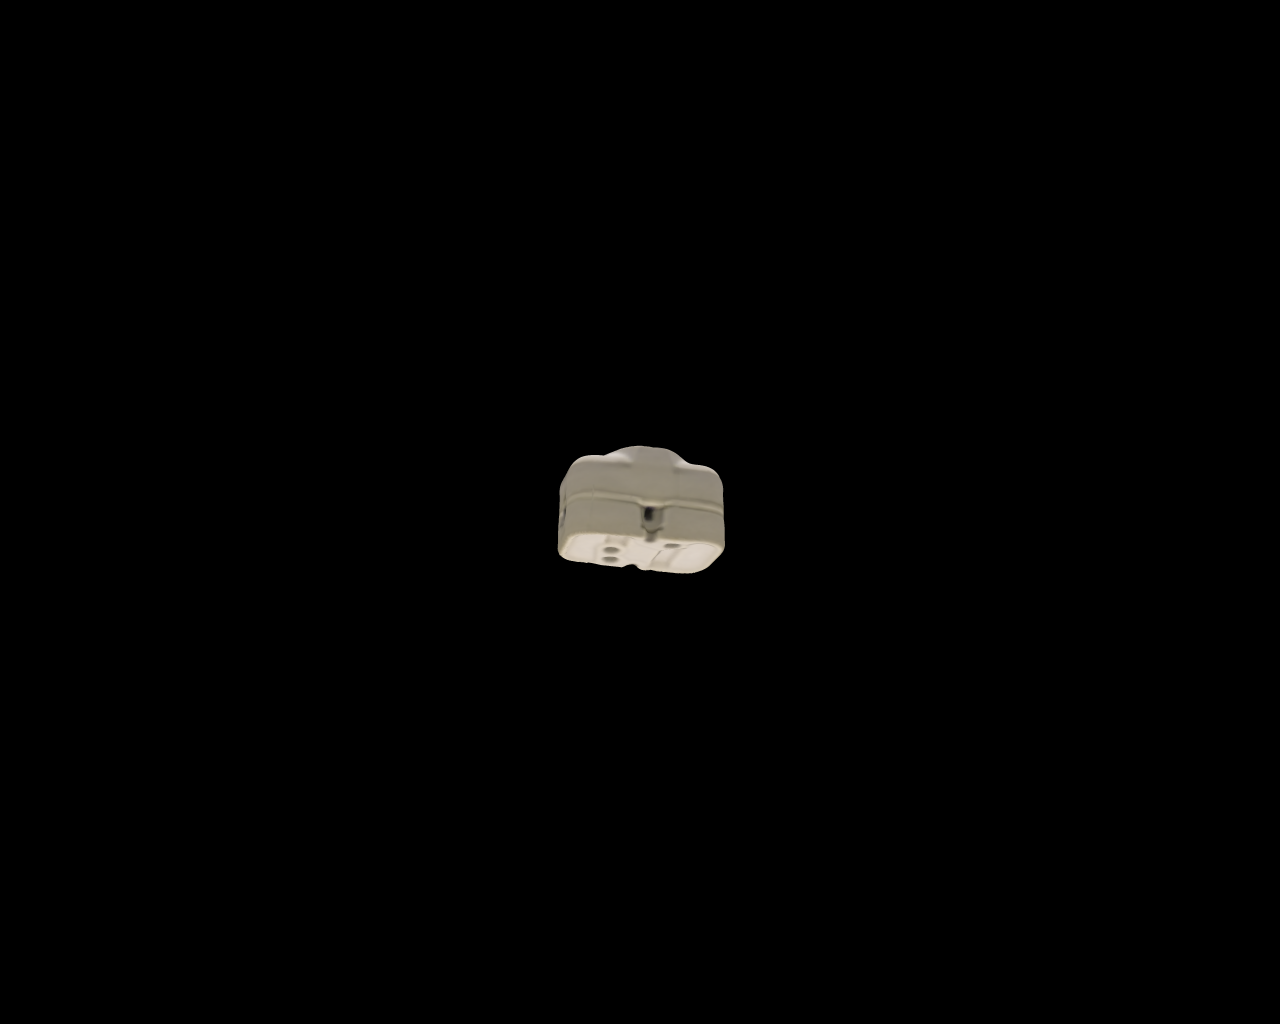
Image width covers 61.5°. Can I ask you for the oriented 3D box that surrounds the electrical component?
[{"bbox_3d":[0.001,-0.003,0.650,0.095,0.059,0.053,6,-24,-14],"label":"electrical component"}]
